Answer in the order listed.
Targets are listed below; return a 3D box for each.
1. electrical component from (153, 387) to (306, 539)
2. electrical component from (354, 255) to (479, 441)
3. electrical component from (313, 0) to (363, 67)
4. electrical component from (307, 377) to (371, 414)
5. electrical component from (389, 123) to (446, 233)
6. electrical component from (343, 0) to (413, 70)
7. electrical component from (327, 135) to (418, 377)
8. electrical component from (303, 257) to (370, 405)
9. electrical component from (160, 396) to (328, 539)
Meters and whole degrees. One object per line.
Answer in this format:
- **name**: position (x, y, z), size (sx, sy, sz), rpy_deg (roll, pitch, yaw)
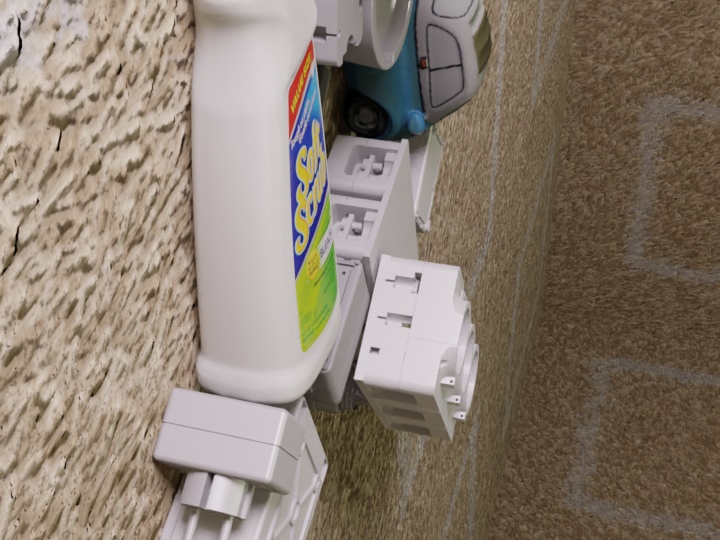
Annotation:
- **electrical component**: position (-0.073, 0.109, 0.570), size (0.047, 0.066, 0.076), rpy_deg (63, 38, -68)
- **electrical component**: position (0.047, 0.060, 0.768), size (0.150, 0.062, 0.089), rpy_deg (66, 35, -67)
- **electrical component**: position (-0.031, -0.161, 0.576), size (0.050, 0.056, 0.089), rpy_deg (-61, 156, -55)
- **electrical component**: position (-0.014, 0.092, 0.812), size (0.035, 0.061, 0.035), rpy_deg (10, 90, -77)
- **electrical component**: position (0.028, -0.072, 0.873), size (0.062, 0.061, 0.096), rpy_deg (40, 60, -74)
- **electrical component**: position (-0.007, -0.179, 0.655), size (0.108, 0.060, 0.108), rpy_deg (9, 90, -77)
- **electrical component**: position (0.000, 0.000, 0.808), size (0.186, 0.060, 0.105), rpy_deg (81, 23, -53)
- **electrical component**: position (-0.036, 0.043, 0.687), size (0.061, 0.062, 0.096), rpy_deg (77, 26, -58)
- **electrical component**: position (-0.065, 0.138, 0.644), size (0.108, 0.056, 0.108), rpy_deg (78, 25, -57)
